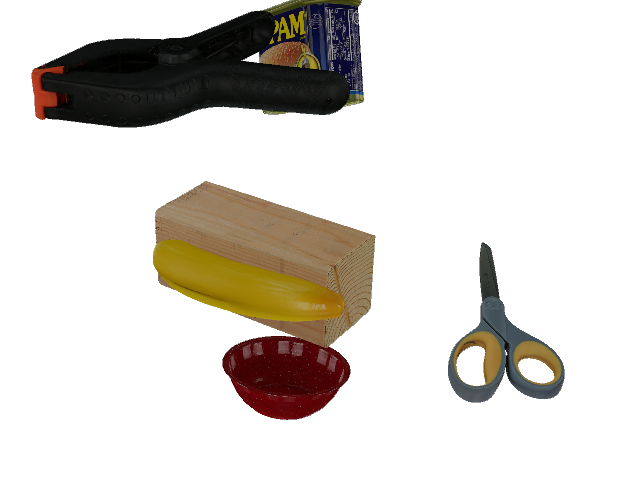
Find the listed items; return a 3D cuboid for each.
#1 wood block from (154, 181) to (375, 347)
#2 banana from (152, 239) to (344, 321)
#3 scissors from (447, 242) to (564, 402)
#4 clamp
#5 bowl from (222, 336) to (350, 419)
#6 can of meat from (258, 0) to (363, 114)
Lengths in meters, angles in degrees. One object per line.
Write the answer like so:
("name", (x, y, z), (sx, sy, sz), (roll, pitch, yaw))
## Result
("wood block", (-0.058, 0.021, 1.076), (0.206, 0.091, 0.090), (19, 33, 27))
("banana", (-0.072, 0.027, 0.825), (0.069, 0.037, 0.198), (-18, 27, -41))
("scissors", (0.156, 0.065, 0.860), (0.096, 0.016, 0.201), (13, 36, 15))
("clamp", (-0.080, -0.100, 0.616), (0.171, 0.039, 0.120), (-4, 27, -17))
("bowl", (-0.044, 0.180, 1.347), (0.162, 0.055, 0.162), (4, 21, -2))
("can of meat", (-0.010, -0.150, 0.876), (0.057, 0.084, 0.102), (-5, 2, -35))
